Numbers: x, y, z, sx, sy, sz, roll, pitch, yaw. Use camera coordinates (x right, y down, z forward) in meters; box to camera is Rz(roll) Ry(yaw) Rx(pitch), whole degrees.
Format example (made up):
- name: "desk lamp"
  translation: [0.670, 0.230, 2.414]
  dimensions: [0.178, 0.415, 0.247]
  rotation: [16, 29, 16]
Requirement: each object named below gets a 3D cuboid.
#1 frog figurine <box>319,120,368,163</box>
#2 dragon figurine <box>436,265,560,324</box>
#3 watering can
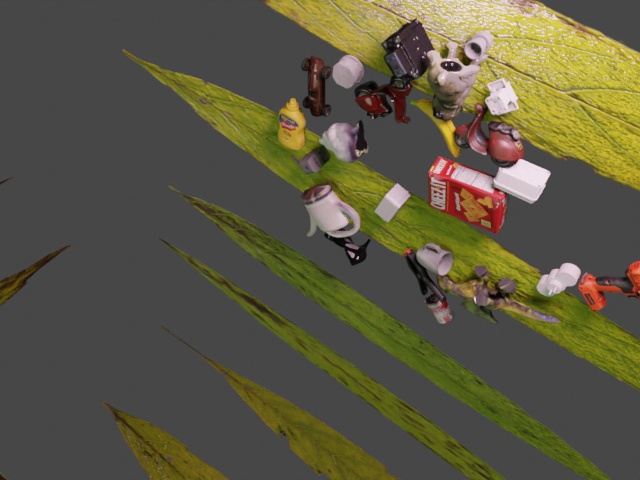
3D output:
- name: "frog figurine"
  translation: [0.057, -0.301, 1.590]
  dimensions: [0.159, 0.125, 0.135]
  rotation: [5, 153, 30]
- name: "dragon figurine"
  translation: [0.555, 0.205, 1.682]
  dimensions: [0.414, 0.123, 0.238]
  rotation: [30, 165, 25]
- name: "watering can"
  translation: [0.006, -0.096, 1.912]
  dimensions: [0.346, 0.106, 0.222]
  rotation: [-7, 122, 53]
